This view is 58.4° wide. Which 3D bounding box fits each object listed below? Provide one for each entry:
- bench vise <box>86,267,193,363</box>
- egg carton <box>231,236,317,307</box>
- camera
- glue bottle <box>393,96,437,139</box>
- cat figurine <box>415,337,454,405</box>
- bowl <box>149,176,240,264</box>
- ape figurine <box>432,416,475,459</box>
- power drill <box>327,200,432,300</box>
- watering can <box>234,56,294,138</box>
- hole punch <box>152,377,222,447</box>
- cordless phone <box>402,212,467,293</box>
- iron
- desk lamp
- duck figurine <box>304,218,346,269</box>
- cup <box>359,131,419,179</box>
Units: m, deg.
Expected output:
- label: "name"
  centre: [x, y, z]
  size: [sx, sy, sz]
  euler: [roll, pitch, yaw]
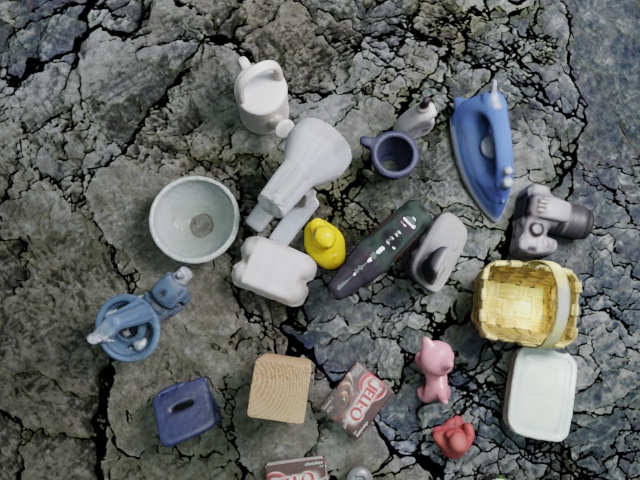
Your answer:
- label: "bench vise"
  centre: [-0.320, 0.120, 0.991]
  size: [0.121, 0.219, 0.207]
  euler: [26, 82, 2]
- label: "egg carton"
  centre: [-0.086, 0.058, 1.084]
  size: [0.150, 0.069, 0.107]
  euler: [20, 82, 1]
- label: "camera"
  centre: [0.450, -0.029, 1.101]
  size: [0.137, 0.101, 0.143]
  euler: [13, 81, 0]
- label: "glue bottle"
  centre: [0.187, -0.234, 1.085]
  size: [0.078, 0.173, 0.037]
  euler: [-17, 82, -4]
- label: "cat figurine"
  centre: [0.214, 0.238, 1.045]
  size: [0.067, 0.117, 0.128]
  euler: [-6, 82, -3]
- label: "bowl"
  centre: [-0.233, -0.034, 1.090]
  size: [0.167, 0.074, 0.167]
  euler: [0, 82, -2]
- label: "ape figurine"
  centre: [0.245, 0.363, 1.041]
  size: [0.078, 0.092, 0.076]
  euler: [10, 81, 0]
- label: "power drill"
  centre: [0.098, 0.028, 1.025]
  size: [0.230, 0.208, 0.075]
  euler: [-44, 85, -7]
- label: "watering can"
  centre: [-0.104, -0.270, 1.068]
  size: [0.173, 0.194, 0.101]
  euler: [37, 82, 4]
- label: "hole punch"
  centre: [-0.244, 0.307, 1.031]
  size: [0.108, 0.091, 0.101]
  euler: [-23, 83, -5]
- label: "cordless phone"
  centre: [0.225, 0.016, 1.044]
  size: [0.094, 0.185, 0.148]
  euler: [26, 82, 2]
- label: "iron"
  centre: [0.334, -0.171, 1.097]
  size: [0.118, 0.141, 0.258]
  euler: [-9, 82, -3]
- label: "desk lamp"
  centre: [-0.043, -0.098, 1.036]
  size: [0.118, 0.213, 0.203]
  euler: [35, 82, 3]
- label: "duck figurine"
  centre: [0.010, 0.004, 1.088]
  size: [0.077, 0.086, 0.104]
  euler: [-27, 83, -6]
- label: "cup"
  centre: [0.127, -0.160, 1.111]
  size: [0.117, 0.095, 0.092]
  euler: [25, 82, 2]
